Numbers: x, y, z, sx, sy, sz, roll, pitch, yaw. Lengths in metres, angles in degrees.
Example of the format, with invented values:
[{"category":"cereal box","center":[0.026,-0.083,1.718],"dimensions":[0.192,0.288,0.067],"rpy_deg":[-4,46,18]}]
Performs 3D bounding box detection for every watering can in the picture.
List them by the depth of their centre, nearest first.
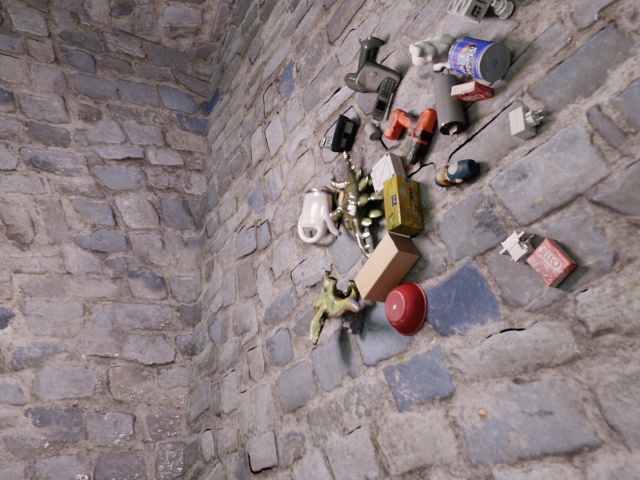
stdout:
[{"category":"watering can","center":[0.006,-0.099,1.971],"dimensions":[0.104,0.226,0.346],"rpy_deg":[12,-8,-28]}]

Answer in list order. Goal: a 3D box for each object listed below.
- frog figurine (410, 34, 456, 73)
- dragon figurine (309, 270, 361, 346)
[{"category":"frog figurine","center":[0.336,-0.580,1.567],"dimensions":[0.159,0.121,0.140],"rpy_deg":[14,19,-30]},{"category":"dragon figurine","center":[0.037,0.245,1.714],"dimensions":[0.122,0.241,0.414],"rpy_deg":[23,9,-10]}]
